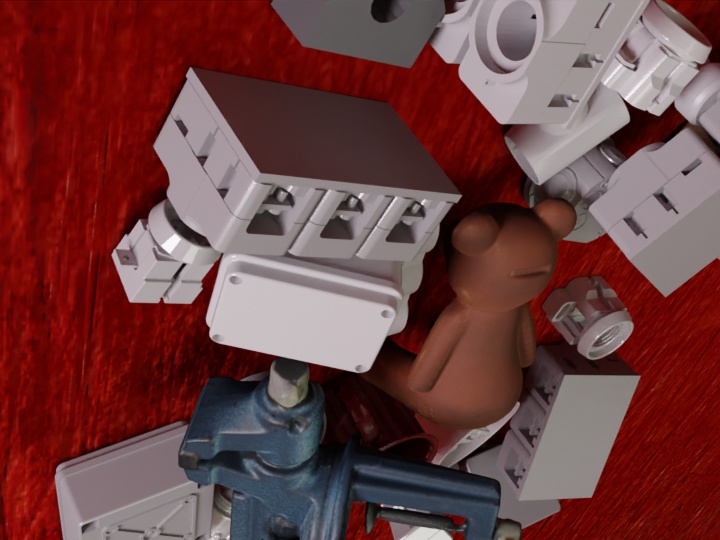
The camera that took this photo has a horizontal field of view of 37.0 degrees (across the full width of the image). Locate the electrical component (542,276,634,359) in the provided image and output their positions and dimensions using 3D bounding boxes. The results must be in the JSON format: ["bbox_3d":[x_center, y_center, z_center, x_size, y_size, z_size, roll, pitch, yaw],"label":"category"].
[{"bbox_3d":[0.214,0.045,0.991,0.078,0.057,0.058,-3,136,-40],"label":"electrical component"}]

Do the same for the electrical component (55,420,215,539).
[{"bbox_3d":[-0.171,0.180,0.826,0.109,0.056,0.108,-18,144,-24],"label":"electrical component"}]

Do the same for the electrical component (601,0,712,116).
[{"bbox_3d":[0.199,-0.146,0.730,0.078,0.058,0.057,7,133,-46],"label":"electrical component"}]

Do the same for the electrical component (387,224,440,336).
[{"bbox_3d":[0.000,0.000,0.746,0.074,0.052,0.138,-15,143,-28],"label":"electrical component"}]

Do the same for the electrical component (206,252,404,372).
[{"bbox_3d":[-0.035,0.014,0.680,0.113,0.057,0.078,13,137,-10],"label":"electrical component"}]

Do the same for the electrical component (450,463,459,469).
[{"bbox_3d":[0.069,0.202,1.079,0.045,0.045,0.055,-45,146,16],"label":"electrical component"}]

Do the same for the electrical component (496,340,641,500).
[{"bbox_3d":[0.203,0.150,1.074,0.089,0.061,0.150,3,117,-23],"label":"electrical component"}]

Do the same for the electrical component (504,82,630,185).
[{"bbox_3d":[0.139,-0.107,0.740,0.077,0.043,0.079,-35,147,1],"label":"electrical component"}]

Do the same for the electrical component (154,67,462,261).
[{"bbox_3d":[-0.030,-0.054,0.615,0.150,0.089,0.061,2,133,-43],"label":"electrical component"}]

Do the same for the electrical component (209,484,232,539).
[{"bbox_3d":[-0.115,0.196,0.909,0.062,0.048,0.048,-51,144,13],"label":"electrical component"}]

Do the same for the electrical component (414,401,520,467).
[{"bbox_3d":[0.101,0.141,1.009,0.099,0.064,0.099,-23,146,-17],"label":"electrical component"}]

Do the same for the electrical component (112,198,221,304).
[{"bbox_3d":[-0.111,-0.012,0.640,0.066,0.048,0.055,3,140,-44],"label":"electrical component"}]

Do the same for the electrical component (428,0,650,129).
[{"bbox_3d":[0.103,-0.179,0.556,0.060,0.105,0.186,-6,138,-37],"label":"electrical component"}]

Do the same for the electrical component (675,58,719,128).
[{"bbox_3d":[0.244,-0.136,0.783,0.045,0.055,0.045,-23,146,-16],"label":"electrical component"}]

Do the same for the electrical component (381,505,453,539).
[{"bbox_3d":[0.047,0.241,1.092,0.047,0.083,0.075,-38,109,6],"label":"electrical component"}]

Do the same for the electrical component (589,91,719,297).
[{"bbox_3d":[0.264,-0.073,0.774,0.186,0.060,0.105,-40,150,13],"label":"electrical component"}]

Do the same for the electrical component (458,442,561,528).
[{"bbox_3d":[0.152,0.230,1.142,0.100,0.099,0.048,-18,173,-26],"label":"electrical component"}]

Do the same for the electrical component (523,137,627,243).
[{"bbox_3d":[0.169,-0.063,0.817,0.080,0.051,0.080,-23,146,-17],"label":"electrical component"}]

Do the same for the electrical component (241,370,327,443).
[{"bbox_3d":[-0.078,0.124,0.850,0.099,0.064,0.099,-23,133,-27],"label":"electrical component"}]
